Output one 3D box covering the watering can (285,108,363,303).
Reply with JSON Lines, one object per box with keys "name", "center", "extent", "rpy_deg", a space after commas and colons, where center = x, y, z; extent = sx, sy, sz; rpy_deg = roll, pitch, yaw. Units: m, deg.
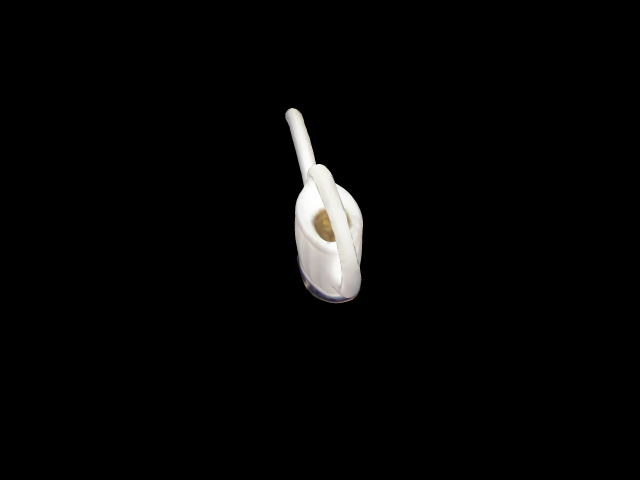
{"name": "watering can", "center": [0.003, -0.043, 0.850], "extent": [0.104, 0.355, 0.219], "rpy_deg": [-12, -38, -9]}
